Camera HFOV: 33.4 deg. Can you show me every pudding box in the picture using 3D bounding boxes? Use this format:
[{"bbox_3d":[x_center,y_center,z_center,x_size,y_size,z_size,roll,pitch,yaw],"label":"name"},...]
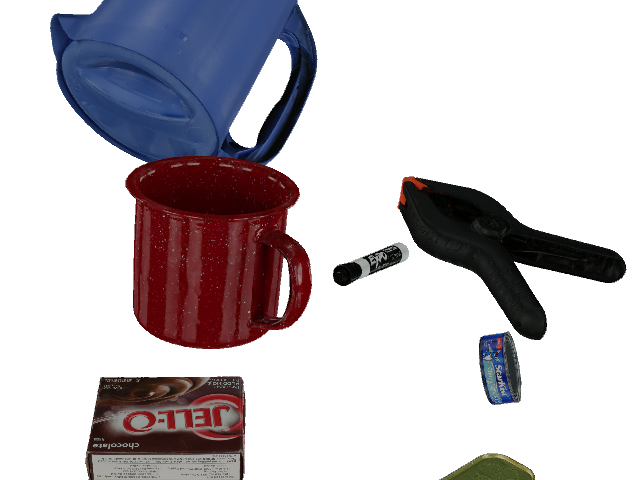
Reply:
[{"bbox_3d":[-0.112,0.141,0.793,0.113,0.039,0.090,-2,28,-4],"label":"pudding box"}]

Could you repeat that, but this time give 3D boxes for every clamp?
[{"bbox_3d":[0.133,0.001,0.774,0.120,0.039,0.172,-14,44,-39],"label":"clamp"}]

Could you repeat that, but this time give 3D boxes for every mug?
[{"bbox_3d":[-0.052,0.010,0.581,0.117,0.081,0.093,22,28,32],"label":"mug"}]

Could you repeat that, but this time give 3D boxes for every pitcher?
[{"bbox_3d":[-0.077,-0.176,0.819,0.145,0.242,0.149,13,-32,25],"label":"pitcher"}]

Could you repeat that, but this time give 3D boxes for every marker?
[{"bbox_3d":[0.045,0.021,0.953,0.020,0.020,0.120,0,10,30],"label":"marker"}]

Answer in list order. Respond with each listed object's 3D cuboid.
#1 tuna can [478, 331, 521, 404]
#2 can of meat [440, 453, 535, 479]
[{"bbox_3d":[0.217,0.154,1.287,0.034,0.086,0.086,-10,-3,18],"label":"tuna can"},{"bbox_3d":[0.130,0.240,0.889,0.101,0.084,0.058,-21,28,-35],"label":"can of meat"}]
